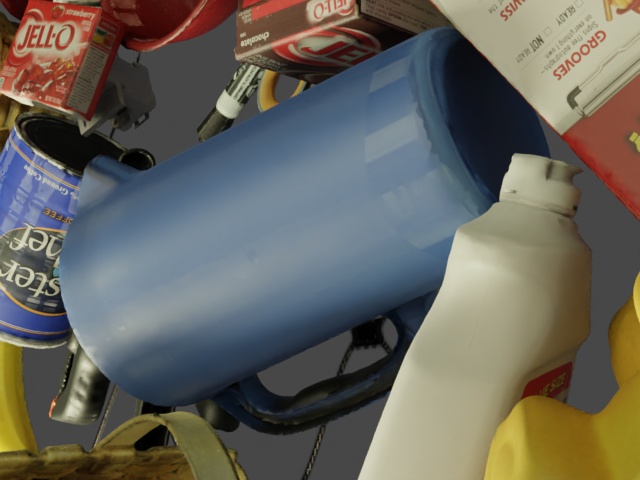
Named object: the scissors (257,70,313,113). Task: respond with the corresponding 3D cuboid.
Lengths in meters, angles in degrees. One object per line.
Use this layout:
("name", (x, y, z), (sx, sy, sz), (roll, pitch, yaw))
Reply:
("scissors", (0.015, -0.142, 0.641), (0.096, 0.016, 0.202), (28, 101, 47))

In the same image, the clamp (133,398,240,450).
("clamp", (-0.099, 0.071, 0.697), (0.120, 0.039, 0.171), (-41, 45, 34))

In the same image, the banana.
("banana", (-0.246, 0.107, 0.852), (0.070, 0.037, 0.198), (-29, 61, 20))

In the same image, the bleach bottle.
("bleach bottle", (0.053, 0.089, 0.414), (0.068, 0.102, 0.251), (15, 90, 36))

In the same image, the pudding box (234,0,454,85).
("pudding box", (0.027, -0.104, 0.546), (0.090, 0.113, 0.039), (-7, 79, 47))

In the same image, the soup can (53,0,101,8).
("soup can", (-0.167, -0.213, 0.817), (0.069, 0.068, 0.102), (-12, 73, 45))

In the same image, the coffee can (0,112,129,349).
("coffee can", (-0.199, -0.007, 0.776), (0.103, 0.102, 0.140), (46, 114, 43))

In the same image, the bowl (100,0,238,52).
("bowl", (-0.086, -0.202, 0.735), (0.162, 0.055, 0.162), (-14, 71, 45))

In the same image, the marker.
("marker", (-0.045, -0.108, 0.695), (0.121, 0.020, 0.020), (-53, 48, 25))

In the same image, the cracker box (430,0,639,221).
("cracker box", (0.140, -0.123, 0.431), (0.214, 0.071, 0.164), (52, 119, 25))

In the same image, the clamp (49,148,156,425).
("clamp", (-0.146, 0.065, 0.706), (0.164, 0.036, 0.210), (-98, 27, -50))

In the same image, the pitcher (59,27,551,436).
("pitcher", (-0.004, 0.001, 0.545), (0.243, 0.149, 0.145), (-25, 56, 36))

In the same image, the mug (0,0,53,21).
("mug", (-0.227, -0.238, 0.884), (0.117, 0.093, 0.081), (-32, 56, -5))

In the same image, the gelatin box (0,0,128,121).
("gelatin box", (-0.183, -0.128, 0.745), (0.089, 0.030, 0.073), (18, 86, 40))
